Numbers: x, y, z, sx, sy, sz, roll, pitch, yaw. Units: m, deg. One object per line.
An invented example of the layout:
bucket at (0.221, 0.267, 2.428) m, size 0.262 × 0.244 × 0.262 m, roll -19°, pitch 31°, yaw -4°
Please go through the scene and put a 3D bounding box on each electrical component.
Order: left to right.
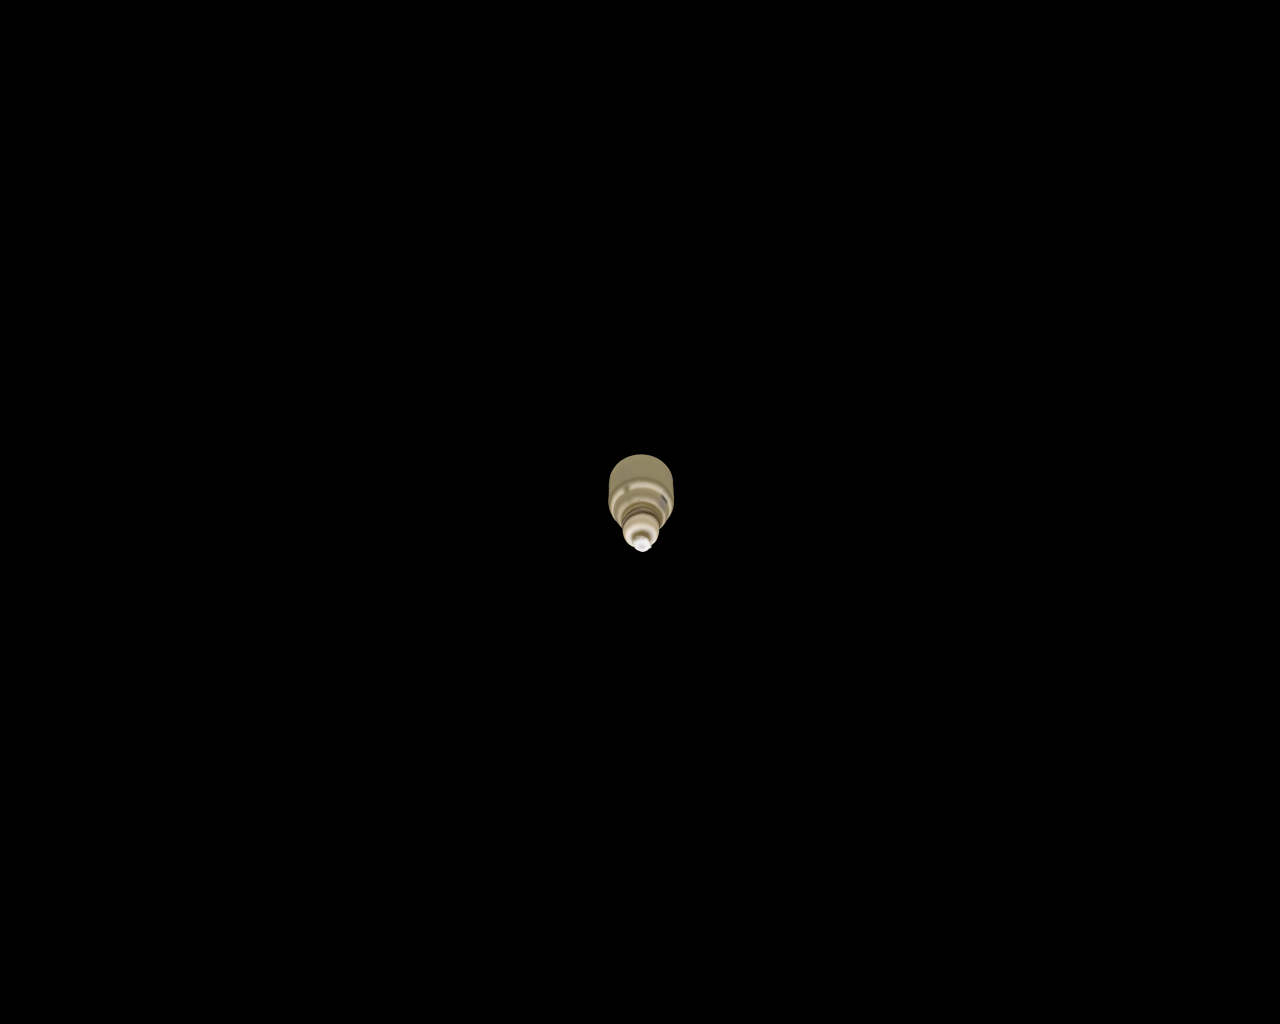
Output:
electrical component at (0.001, -0.003, 0.650) m, size 0.040 × 0.040 × 0.078 m, roll 0°, pitch 36°, yaw 0°
